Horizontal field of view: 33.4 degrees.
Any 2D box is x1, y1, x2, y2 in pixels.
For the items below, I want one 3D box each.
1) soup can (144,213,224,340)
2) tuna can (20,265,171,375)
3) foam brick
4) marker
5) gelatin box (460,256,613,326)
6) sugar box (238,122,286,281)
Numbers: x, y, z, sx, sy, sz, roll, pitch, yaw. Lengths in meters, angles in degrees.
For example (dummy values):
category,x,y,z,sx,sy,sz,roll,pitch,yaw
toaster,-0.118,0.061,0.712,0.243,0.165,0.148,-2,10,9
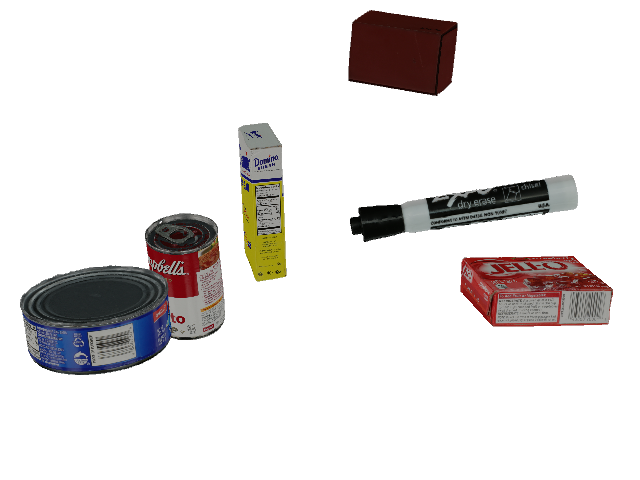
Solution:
category,x,y,z,sx,sy,sz,roll,pitch,yaw
soup can,-0.127,0.035,1.012,0.068,0.102,0.068,-1,32,1
tuna can,-0.131,0.046,0.629,0.086,0.034,0.086,-3,20,1
foam brick,0.067,-0.155,0.877,0.078,0.051,0.053,13,26,18
marker,0.076,-0.017,0.573,0.121,0.020,0.020,-9,0,2
gelatin box,0.152,0.035,0.763,0.089,0.030,0.073,0,17,-9
sugar box,-0.073,-0.048,1.324,0.048,0.176,0.093,-9,25,-11
